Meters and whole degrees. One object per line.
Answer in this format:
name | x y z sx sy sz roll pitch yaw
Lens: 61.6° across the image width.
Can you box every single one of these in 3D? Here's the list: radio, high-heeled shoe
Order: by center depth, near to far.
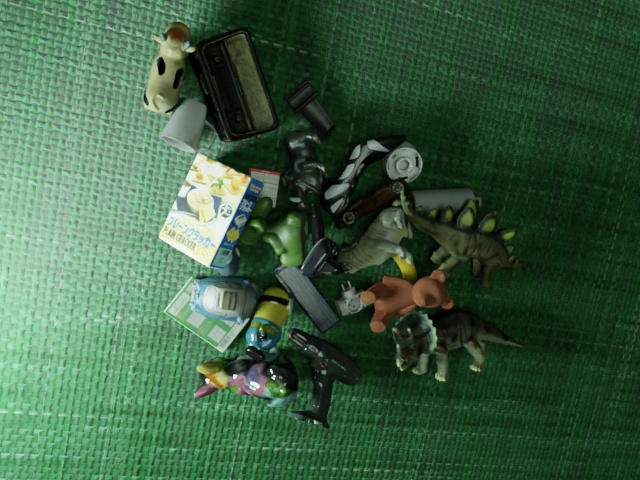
radio | -0.192 -0.337 1.196 0.131 0.073 0.229 -24 104 -22
high-heeled shoe | 0.109 -0.155 1.301 0.249 0.086 0.145 -21 86 7

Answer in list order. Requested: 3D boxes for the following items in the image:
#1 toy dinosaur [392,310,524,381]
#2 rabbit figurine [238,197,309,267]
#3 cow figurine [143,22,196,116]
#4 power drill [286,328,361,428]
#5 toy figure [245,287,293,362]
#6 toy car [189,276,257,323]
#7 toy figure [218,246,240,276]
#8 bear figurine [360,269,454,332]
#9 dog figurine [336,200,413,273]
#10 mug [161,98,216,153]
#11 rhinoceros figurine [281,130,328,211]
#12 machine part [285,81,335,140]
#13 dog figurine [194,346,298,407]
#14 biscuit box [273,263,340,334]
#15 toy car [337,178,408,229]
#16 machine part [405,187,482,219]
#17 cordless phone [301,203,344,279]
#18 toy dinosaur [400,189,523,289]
toy dinosaur | 0.355 0.255 1.434 0.405 0.131 0.192 -14 103 -18
rabbit figurine | -0.120 -0.018 1.243 0.170 0.159 0.121 3 61 8
cow figurine | -0.323 -0.365 1.140 0.085 0.127 0.194 15 97 -20
power drill | -0.015 0.353 1.348 0.232 0.086 0.207 28 63 -23
toy figure | -0.124 0.195 1.278 0.089 0.082 0.180 47 54 -28
toy car | -0.217 0.135 1.254 0.161 0.103 0.109 11 84 -24
toy figure | -0.229 0.006 1.264 0.064 0.058 0.154 -19 102 -32
bear figurine | 0.221 0.148 1.333 0.196 0.132 0.120 -7 109 32
dog figurine | 0.125 -0.007 1.326 0.191 0.121 0.172 -4 65 21
mug | -0.283 -0.254 1.194 0.109 0.081 0.107 21 84 -11
rhinoceros figurine | -0.039 -0.164 1.259 0.112 0.073 0.190 -5 89 3
machine part | -0.014 -0.304 1.278 0.084 0.039 0.138 -41 105 -11
dog figurine | -0.183 0.332 1.273 0.219 0.192 0.108 -1 107 -30
biscuit box | -0.033 0.139 1.335 0.063 0.059 0.202 -37 106 -7
toy car | 0.124 -0.089 1.314 0.202 0.089 0.053 -31 90 2
machine part | 0.306 -0.093 1.377 0.243 0.079 0.079 -5 100 -13
cordless phone | -0.003 -0.004 1.262 0.089 0.146 0.184 -9 82 10
toy dinosaur | 0.363 -0.002 1.356 0.471 0.105 0.198 16 113 -29
